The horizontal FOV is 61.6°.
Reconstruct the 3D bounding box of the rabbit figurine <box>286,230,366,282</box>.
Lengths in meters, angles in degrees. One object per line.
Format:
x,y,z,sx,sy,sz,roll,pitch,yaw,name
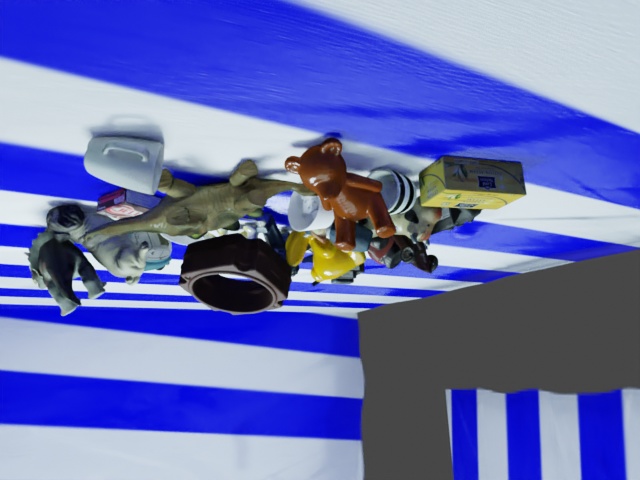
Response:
-0.002,-0.004,1.181,0.162,0.173,0.122,-26,-158,8,rabbit figurine

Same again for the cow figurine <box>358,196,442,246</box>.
0.153,-0.045,1.088,0.195,0.127,0.085,-9,168,35,cow figurine

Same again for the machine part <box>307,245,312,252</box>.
0.025,0.020,1.529,0.139,0.039,0.084,4,157,-20,machine part

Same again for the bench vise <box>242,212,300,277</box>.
-0.105,0.019,1.280,0.129,0.224,0.240,3,137,19,bench vise

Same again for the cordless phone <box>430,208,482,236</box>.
0.311,-0.069,1.161,0.184,0.088,0.146,-8,169,-27,cordless phone

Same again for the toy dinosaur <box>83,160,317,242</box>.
-0.237,-0.054,0.999,0.472,0.105,0.198,-7,167,0,toy dinosaur

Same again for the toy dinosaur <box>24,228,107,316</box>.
-0.571,0.057,1.193,0.131,0.192,0.405,-39,-168,-26,toy dinosaur

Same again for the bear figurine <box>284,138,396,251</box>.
0.035,-0.077,0.904,0.120,0.132,0.195,-20,154,23,bear figurine

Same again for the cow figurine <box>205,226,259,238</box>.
-0.234,0.014,1.329,0.167,0.098,0.068,-2,173,-1,cow figurine

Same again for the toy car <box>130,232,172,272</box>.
-0.422,0.021,1.325,0.103,0.109,0.161,-32,162,28,toy car

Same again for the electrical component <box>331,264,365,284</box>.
0.059,0.053,1.460,0.115,0.134,0.058,6,163,-22,electrical component

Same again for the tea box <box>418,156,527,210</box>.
0.281,-0.103,0.996,0.170,0.068,0.098,1,165,-16,tea box

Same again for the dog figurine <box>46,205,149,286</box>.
-0.479,0.013,1.148,0.190,0.172,0.121,-1,157,-37,dog figurine

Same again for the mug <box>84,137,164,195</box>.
-0.297,-0.119,0.807,0.107,0.080,0.109,9,169,-9,mug

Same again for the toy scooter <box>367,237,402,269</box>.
0.122,-0.004,1.271,0.135,0.075,0.183,35,177,32,toy scooter

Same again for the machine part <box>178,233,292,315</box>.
-0.177,0.079,1.129,0.202,0.087,0.200,-10,144,25,machine part

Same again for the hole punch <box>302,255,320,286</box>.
0.016,0.069,1.616,0.116,0.092,0.142,-30,175,16,hole punch

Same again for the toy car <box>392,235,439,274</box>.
0.189,-0.005,1.165,0.089,0.202,0.053,24,115,-37,toy car

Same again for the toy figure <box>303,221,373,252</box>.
0.030,-0.019,1.088,0.155,0.064,0.057,17,150,13,toy figure

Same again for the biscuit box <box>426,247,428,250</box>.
0.231,-0.020,1.346,0.063,0.059,0.202,-7,165,13,biscuit box
